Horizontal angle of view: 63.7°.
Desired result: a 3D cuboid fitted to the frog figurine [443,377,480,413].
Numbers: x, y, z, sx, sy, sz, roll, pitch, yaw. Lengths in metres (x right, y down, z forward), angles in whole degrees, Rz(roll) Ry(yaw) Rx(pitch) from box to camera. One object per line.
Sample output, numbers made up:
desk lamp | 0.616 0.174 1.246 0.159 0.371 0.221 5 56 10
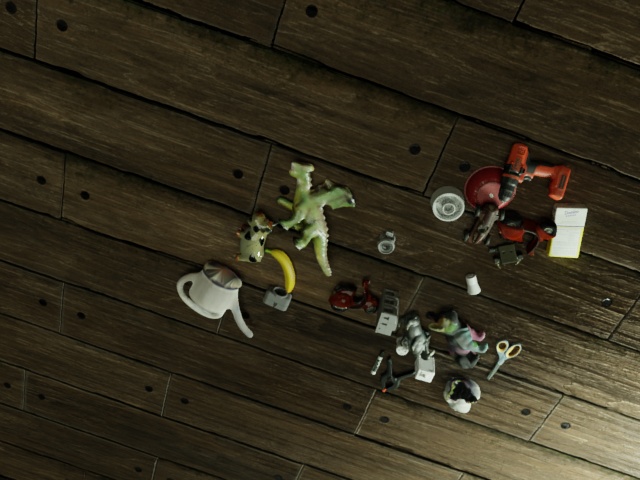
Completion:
frog figurine | 0.549 0.597 1.988 0.137 0.125 0.156 -19 150 9

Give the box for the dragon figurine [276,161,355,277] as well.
dragon figurine | 0.005 -0.086 1.716 0.241 0.124 0.405 -32 109 14

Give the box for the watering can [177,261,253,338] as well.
watering can | -0.363 0.216 1.921 0.347 0.106 0.220 31 117 -7
